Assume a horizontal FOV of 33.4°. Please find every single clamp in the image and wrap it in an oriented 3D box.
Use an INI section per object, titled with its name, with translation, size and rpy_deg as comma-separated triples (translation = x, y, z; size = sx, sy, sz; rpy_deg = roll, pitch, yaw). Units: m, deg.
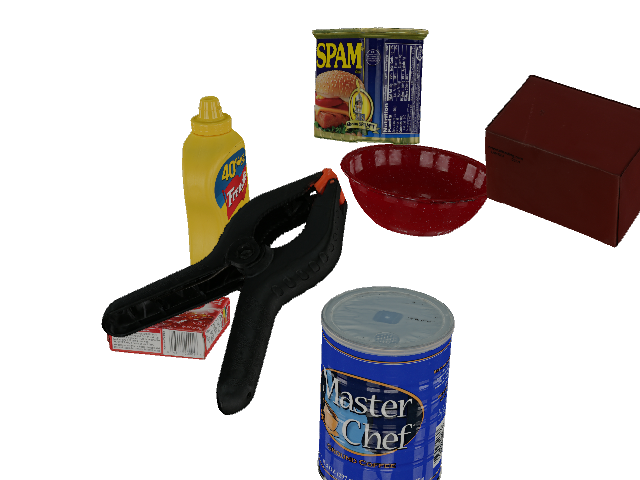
[clamp]
translation = -0.038, 0.027, 0.644
size = 0.120, 0.171, 0.039
rpy_deg = 39, -17, 33

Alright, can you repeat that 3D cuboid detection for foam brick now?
[foam brick]
translation = 0.132, -0.043, 0.558
size = 0.078, 0.053, 0.051
rpy_deg = 25, 56, 29

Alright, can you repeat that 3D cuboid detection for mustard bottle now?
[mustard bottle]
translation = -0.107, -0.055, 1.103
size = 0.058, 0.192, 0.096
rpy_deg = 7, 26, 21

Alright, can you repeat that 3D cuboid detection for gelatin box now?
[gelatin box]
translation = -0.131, 0.072, 0.929
size = 0.089, 0.030, 0.073
rpy_deg = 4, 21, 12

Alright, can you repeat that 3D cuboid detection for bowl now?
[bowl]
translation = 0.098, -0.047, 1.089
size = 0.162, 0.055, 0.162
rpy_deg = 5, 24, -2

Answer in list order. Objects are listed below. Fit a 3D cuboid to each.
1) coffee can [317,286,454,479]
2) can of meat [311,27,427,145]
[coffee can]
translation = 0.050, 0.121, 0.847
size = 0.103, 0.140, 0.103
rpy_deg = 1, 24, -1
[can of meat]
translation = 0.035, -0.118, 0.811
size = 0.057, 0.084, 0.102
rpy_deg = -4, 11, -29
